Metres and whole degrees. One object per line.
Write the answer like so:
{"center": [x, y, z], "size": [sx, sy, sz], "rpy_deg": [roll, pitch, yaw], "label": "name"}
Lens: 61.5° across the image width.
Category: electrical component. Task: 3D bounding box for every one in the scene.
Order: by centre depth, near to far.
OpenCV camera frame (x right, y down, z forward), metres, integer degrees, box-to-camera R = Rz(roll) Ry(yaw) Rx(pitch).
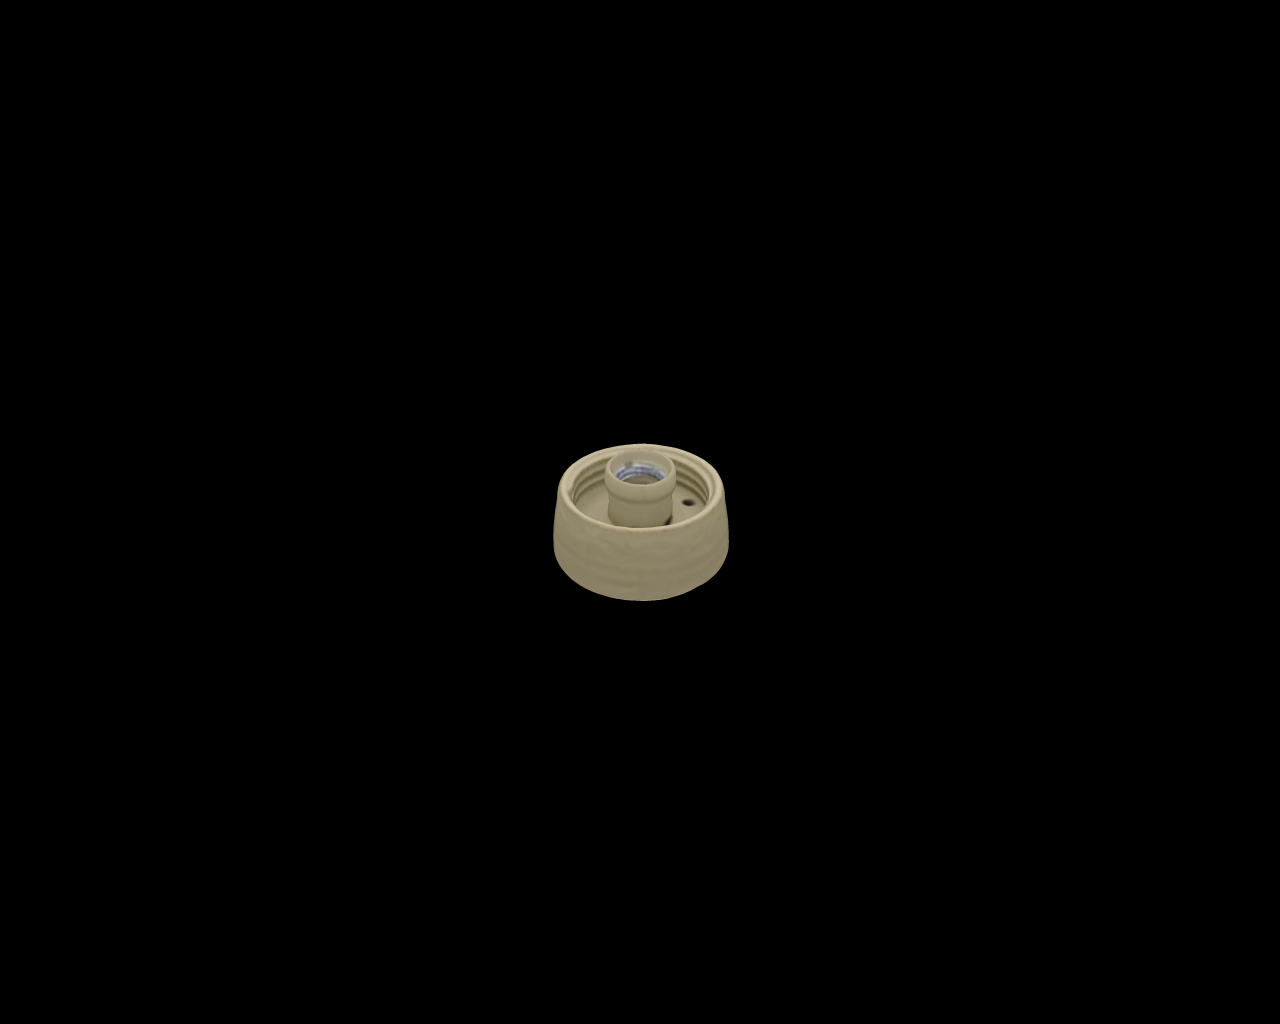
{"center": [0.001, -0.003, 0.650], "size": [0.108, 0.060, 0.108], "rpy_deg": [0, 35, 0], "label": "electrical component"}
